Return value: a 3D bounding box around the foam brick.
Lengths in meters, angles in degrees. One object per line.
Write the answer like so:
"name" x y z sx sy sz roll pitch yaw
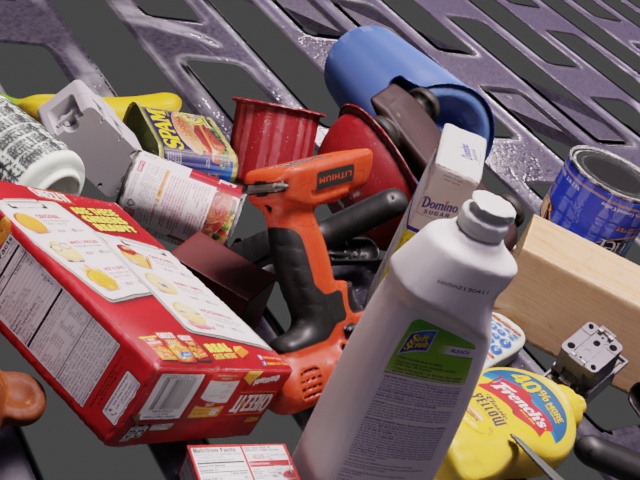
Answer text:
"foam brick" -0.085 0.040 0.855 0.078 0.051 0.052 30 31 12

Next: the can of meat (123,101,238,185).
"can of meat" -0.135 -0.082 1.013 0.083 0.057 0.102 6 34 -33

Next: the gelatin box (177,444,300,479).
"gelatin box" -0.046 0.173 0.690 0.073 0.030 0.089 4 35 -28

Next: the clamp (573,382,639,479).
"clamp" 0.310 0.207 0.876 0.210 0.036 0.164 43 31 26

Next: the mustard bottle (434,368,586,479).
"mustard bottle" 0.145 0.145 0.841 0.191 0.058 0.096 -4 41 -40

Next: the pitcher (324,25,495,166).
"pitcher" 0.094 -0.150 1.218 0.144 0.149 0.243 0 29 -20

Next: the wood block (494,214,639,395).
"wood block" 0.273 0.072 1.019 0.206 0.091 0.090 27 29 6

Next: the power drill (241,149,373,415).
"power drill" 0.017 0.027 0.829 0.057 0.187 0.184 -4 8 44

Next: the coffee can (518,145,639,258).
"coffee can" 0.272 -0.012 1.101 0.102 0.140 0.103 18 30 -11

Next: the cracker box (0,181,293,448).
"cracker box" -0.145 0.049 0.739 0.214 0.072 0.164 39 13 26

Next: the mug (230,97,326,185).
"mug" -0.052 -0.092 1.048 0.093 0.081 0.117 9 5 -24

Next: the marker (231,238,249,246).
"marker" -0.032 0.007 0.968 0.120 0.020 0.020 0 37 -44

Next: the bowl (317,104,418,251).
"bowl" 0.041 -0.047 1.026 0.055 0.162 0.162 -30 51 -12

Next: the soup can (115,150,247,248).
"soup can" -0.121 -0.030 0.926 0.102 0.069 0.068 20 30 -5

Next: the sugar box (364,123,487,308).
"sugar box" 0.089 -0.003 0.921 0.048 0.176 0.093 24 30 -1

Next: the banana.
"banana" -0.211 -0.129 1.054 0.197 0.037 0.070 -3 40 -38

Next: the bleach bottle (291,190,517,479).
"bleach bottle" 0.066 0.079 0.695 0.102 0.251 0.068 10 33 -23

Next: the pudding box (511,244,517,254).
"pudding box" 0.140 -0.009 1.108 0.113 0.039 0.090 8 35 -22

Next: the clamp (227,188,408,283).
"clamp" -0.006 0.001 0.909 0.171 0.120 0.039 -14 63 -26

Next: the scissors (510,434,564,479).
"scissors" 0.225 0.214 0.790 0.096 0.016 0.202 -8 55 -54
